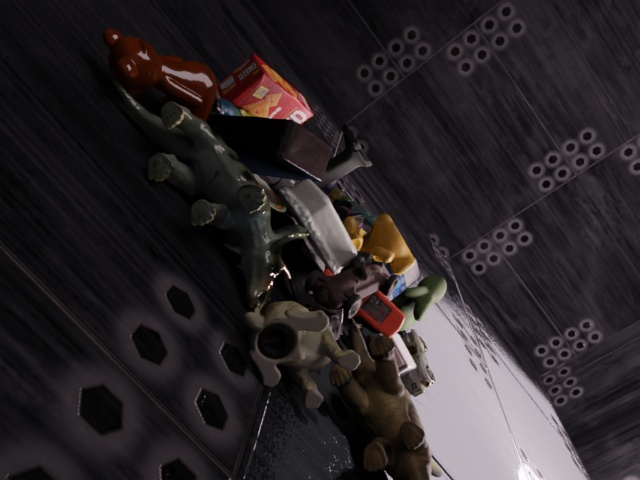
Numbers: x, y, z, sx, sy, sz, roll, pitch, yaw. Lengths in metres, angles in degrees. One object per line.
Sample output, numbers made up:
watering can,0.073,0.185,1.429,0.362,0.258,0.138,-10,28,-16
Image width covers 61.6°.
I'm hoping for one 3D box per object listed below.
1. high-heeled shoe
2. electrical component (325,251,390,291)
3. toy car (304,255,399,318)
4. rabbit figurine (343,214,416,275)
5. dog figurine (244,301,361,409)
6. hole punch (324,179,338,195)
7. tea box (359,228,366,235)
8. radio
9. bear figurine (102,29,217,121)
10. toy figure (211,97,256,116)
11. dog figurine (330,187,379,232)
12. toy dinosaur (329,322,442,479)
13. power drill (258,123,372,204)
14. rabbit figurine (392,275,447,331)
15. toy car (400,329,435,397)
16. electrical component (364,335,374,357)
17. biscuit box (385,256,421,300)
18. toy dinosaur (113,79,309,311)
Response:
high-heeled shoe,-0.038,0.064,0.986,0.145,0.086,0.248,4,-65,70
electrical component,0.083,0.076,1.119,0.114,0.134,0.058,52,58,-38
toy car,0.058,0.067,0.870,0.089,0.053,0.202,28,24,27
rabbit figurine,0.105,0.027,1.207,0.162,0.173,0.122,50,15,-38
dog figurine,-0.040,0.127,0.781,0.172,0.121,0.191,52,2,-18
hole punch,-0.030,-0.132,1.255,0.116,0.142,0.092,36,18,-12
tea box,0.109,0.044,1.381,0.098,0.068,0.170,42,19,-36
radio,-0.106,-0.167,0.972,0.230,0.073,0.131,11,-10,36
bear figurine,-0.272,-0.255,0.891,0.196,0.132,0.120,-3,52,-49
toy figure,-0.183,-0.229,1.103,0.180,0.082,0.089,32,41,-65
dog figurine,0.041,-0.059,1.332,0.191,0.108,0.219,0,28,-31
toy dinosaur,0.093,0.250,0.816,0.472,0.105,0.198,-105,172,-54
power drill,-0.003,-0.151,1.139,0.231,0.207,0.086,44,9,-50
rabbit figurine,0.237,0.143,1.355,0.121,0.170,0.159,56,15,9
toy car,0.198,0.266,1.169,0.056,0.073,0.202,53,15,-16
electrical component,0.101,0.217,1.048,0.074,0.048,0.119,38,24,-46
biscuit box,0.163,0.100,1.272,0.202,0.063,0.059,-27,103,-48
toy dinosaur,-0.158,-0.089,0.839,0.405,0.131,0.192,54,3,16
